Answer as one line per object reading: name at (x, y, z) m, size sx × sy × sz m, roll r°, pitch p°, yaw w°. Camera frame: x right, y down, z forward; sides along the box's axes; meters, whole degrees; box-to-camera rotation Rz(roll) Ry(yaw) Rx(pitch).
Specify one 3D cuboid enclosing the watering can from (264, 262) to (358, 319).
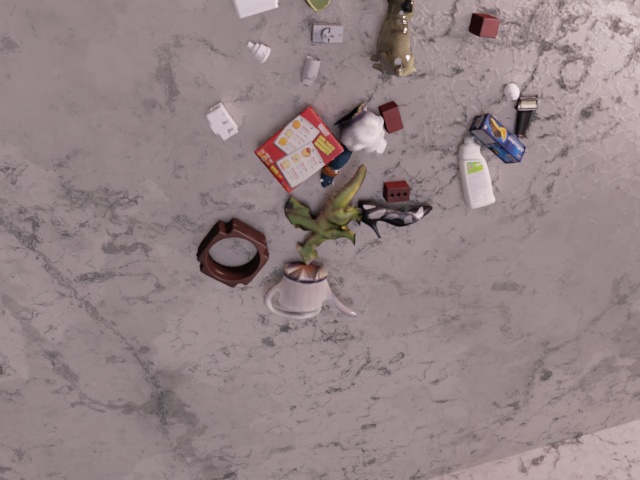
watering can at (-0.020, 0.186, 1.809) m, size 0.348 × 0.106 × 0.220 m, roll 4°, pitch 120°, yaw -12°

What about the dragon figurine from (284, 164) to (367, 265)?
dragon figurine at (0.005, -0.083, 1.653) m, size 0.243 × 0.125 × 0.401 m, roll 6°, pitch 125°, yaw -3°

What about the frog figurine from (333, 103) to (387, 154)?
frog figurine at (0.136, -0.312, 1.539) m, size 0.138 × 0.123 × 0.158 m, roll -43°, pitch 108°, yaw -7°
